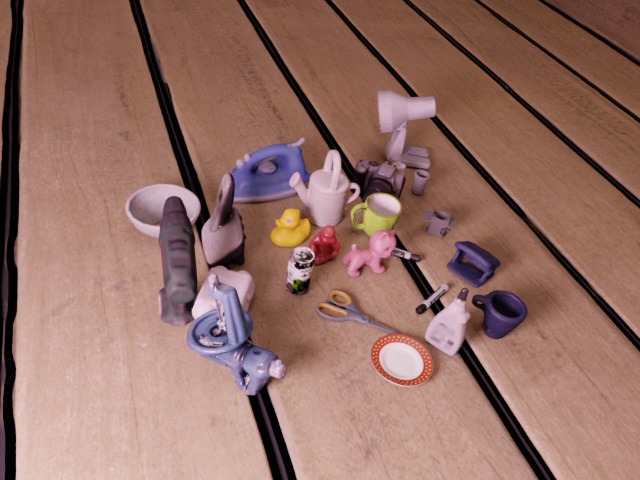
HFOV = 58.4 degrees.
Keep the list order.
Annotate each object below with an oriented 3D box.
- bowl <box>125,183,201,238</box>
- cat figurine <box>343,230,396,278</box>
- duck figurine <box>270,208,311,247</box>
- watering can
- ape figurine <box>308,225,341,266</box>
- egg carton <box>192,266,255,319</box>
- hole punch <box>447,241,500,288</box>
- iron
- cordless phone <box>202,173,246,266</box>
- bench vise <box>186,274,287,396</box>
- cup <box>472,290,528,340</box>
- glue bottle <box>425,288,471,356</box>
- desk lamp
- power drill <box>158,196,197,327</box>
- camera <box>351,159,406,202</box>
[{"bbox_3d":[-0.364,-0.055,1.338,0.167,0.075,0.167,7,41,-6],"label":"bowl"},{"bbox_3d":[0.125,0.019,1.342,0.128,0.118,0.067,-9,45,-22],"label":"cat figurine"},{"bbox_3d":[-0.067,-0.039,1.384,0.105,0.086,0.077,-18,49,-30],"label":"duck figurine"},{"bbox_3d":[0.015,-0.134,1.429,0.173,0.194,0.100,-15,47,-27],"label":"watering can"},{"bbox_3d":[0.012,0.005,1.350,0.078,0.092,0.076,9,41,-3],"label":"ape figurine"},{"bbox_3d":[-0.196,0.121,1.185,0.107,0.069,0.150,12,41,-1],"label":"egg carton"},{"bbox_3d":[0.378,0.043,1.398,0.108,0.091,0.101,38,47,27],"label":"hole punch"},{"bbox_3d":[-0.145,-0.186,1.489,0.259,0.141,0.118,-19,49,-31],"label":"iron"},{"bbox_3d":[-0.212,-0.044,1.279,0.094,0.185,0.147,-5,44,-19],"label":"cordless phone"},{"bbox_3d":[-0.144,0.162,1.035,0.207,0.220,0.121,16,41,5],"label":"bench vise"},{"bbox_3d":[0.380,0.168,1.254,0.117,0.095,0.092,18,41,6],"label":"cup"},{"bbox_3d":[0.273,0.161,1.176,0.078,0.173,0.037,32,45,22],"label":"glue bottle"},{"bbox_3d":[0.250,-0.336,1.701,0.203,0.213,0.118,7,41,-6],"label":"desk lamp"},{"bbox_3d":[-0.282,0.057,1.129,0.076,0.208,0.229,-4,43,-18],"label":"power drill"},{"bbox_3d":[0.150,-0.152,1.555,0.143,0.101,0.137,21,42,10],"label":"camera"}]
